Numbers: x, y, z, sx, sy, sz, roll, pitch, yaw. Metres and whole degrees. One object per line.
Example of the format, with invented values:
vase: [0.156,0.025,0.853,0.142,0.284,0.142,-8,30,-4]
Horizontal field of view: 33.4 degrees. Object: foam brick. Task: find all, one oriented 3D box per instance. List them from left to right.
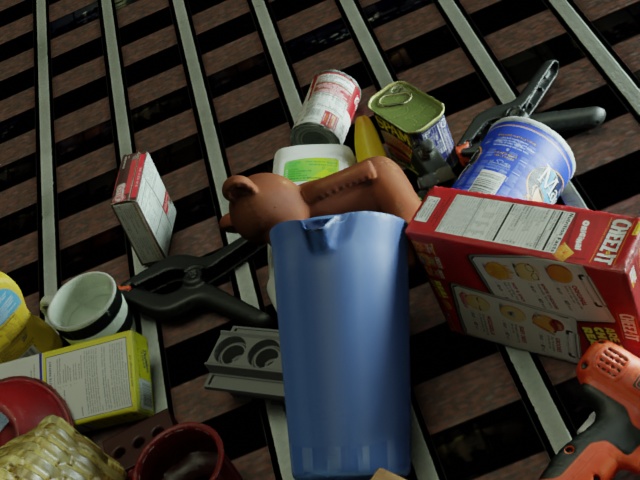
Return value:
foam brick: [-0.173,0.219,1.083,0.078,0.051,0.053,-28,41,-1]

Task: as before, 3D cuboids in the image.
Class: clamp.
clamp: [-0.137,0.057,1.238,0.210,0.036,0.164,-14,43,9]
clamp: [0.234,-0.146,1.250,0.171,0.039,0.120,-22,41,6]

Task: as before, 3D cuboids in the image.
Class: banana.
banana: [0.079,-0.070,1.235,0.037,0.070,0.198,1,34,-23]

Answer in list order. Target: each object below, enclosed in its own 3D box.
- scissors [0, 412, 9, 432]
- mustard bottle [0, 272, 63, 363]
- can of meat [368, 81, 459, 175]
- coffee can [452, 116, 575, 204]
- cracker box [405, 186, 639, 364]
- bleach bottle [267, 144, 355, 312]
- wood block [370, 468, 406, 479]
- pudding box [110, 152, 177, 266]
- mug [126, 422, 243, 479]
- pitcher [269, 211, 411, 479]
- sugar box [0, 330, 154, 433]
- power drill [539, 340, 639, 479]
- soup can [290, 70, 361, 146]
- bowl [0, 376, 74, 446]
scissors: [-0.367,0.230,1.012,0.096,0.016,0.201,-32,11,29]
mustard bottle: [-0.377,0.089,1.211,0.096,0.191,0.058,-45,45,-19]
can of meat: [0.112,-0.128,1.261,0.057,0.084,0.102,-38,43,-12]
coffee can: [0.193,-0.046,1.124,0.103,0.102,0.140,14,56,36]
cracker box: [0.205,0.037,0.990,0.214,0.164,0.072,11,56,35]
bleach bottle: [-0.008,0.001,1.207,0.102,0.068,0.251,-2,50,2]
wood block: [0.117,0.275,0.851,0.206,0.090,0.090,19,59,38]
pudding box: [-0.216,-0.038,1.316,0.039,0.113,0.090,-8,45,13]
mug: [-0.130,0.236,1.021,0.117,0.081,0.093,-8,45,19]
pitcher: [0.027,0.103,0.997,0.145,0.149,0.243,-26,62,57]
sugar box: [-0.273,0.166,1.173,0.176,0.048,0.093,-15,67,16]
power drill: [0.257,0.195,0.867,0.185,0.057,0.187,33,70,24]
soup can: [0.007,-0.158,1.356,0.069,0.068,0.102,-1,48,26]
bowl: [-0.341,0.218,1.122,0.162,0.055,0.162,-6,71,18]
